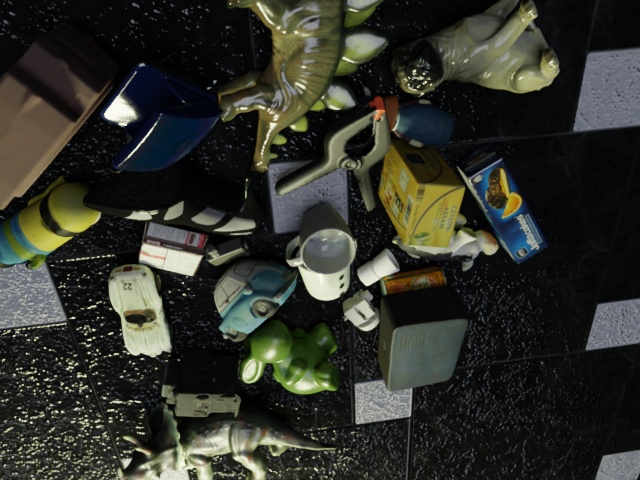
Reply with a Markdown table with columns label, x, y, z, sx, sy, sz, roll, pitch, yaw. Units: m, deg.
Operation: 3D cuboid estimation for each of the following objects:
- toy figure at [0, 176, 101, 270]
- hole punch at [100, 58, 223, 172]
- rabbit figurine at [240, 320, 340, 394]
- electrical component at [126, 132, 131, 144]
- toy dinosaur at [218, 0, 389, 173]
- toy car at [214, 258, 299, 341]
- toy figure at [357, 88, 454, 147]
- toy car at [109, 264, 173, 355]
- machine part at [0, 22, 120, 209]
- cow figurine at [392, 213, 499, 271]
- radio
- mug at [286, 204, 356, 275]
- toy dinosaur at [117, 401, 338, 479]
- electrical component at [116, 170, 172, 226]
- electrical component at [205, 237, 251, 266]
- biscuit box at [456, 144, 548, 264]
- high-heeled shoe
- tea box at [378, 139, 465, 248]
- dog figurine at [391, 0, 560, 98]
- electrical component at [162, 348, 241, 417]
| label | x | y | z | sx | sy | sz | roll | pitch | yaw |
| --- | --- | --- | --- | --- | --- | --- | --- | --- | --- |
| toy figure | -0.396 | -0.016 | 0.768 | 0.180 | 0.089 | 0.082 | -29 | 126 | 6 |
| hole punch | -0.187 | -0.136 | 0.646 | 0.115 | 0.092 | 0.142 | 13 | 136 | -47 |
| rabbit figurine | -0.065 | 0.186 | 0.927 | 0.159 | 0.121 | 0.170 | -15 | 139 | 25 |
| electrical component | -0.225 | -0.162 | 0.732 | 0.075 | 0.048 | 0.119 | 8 | 119 | -15 |
| toy dinosaur | -0.017 | -0.277 | 0.669 | 0.198 | 0.105 | 0.470 | 3 | 129 | -19 |
| toy car | -0.116 | 0.084 | 0.874 | 0.103 | 0.109 | 0.161 | 47 | 121 | -4 |
| toy figure | 0.115 | -0.173 | 0.773 | 0.154 | 0.064 | 0.057 | 10 | 156 | -9 |
| toy car | -0.290 | 0.121 | 0.876 | 0.073 | 0.056 | 0.201 | -5 | 128 | -6 |
| machine part | -0.334 | -0.147 | 0.634 | 0.201 | 0.201 | 0.087 | -41 | 119 | 15 |
| cow figurine | 0.208 | 0.005 | 0.886 | 0.167 | 0.068 | 0.098 | 22 | 121 | -16 |
| radio | 0.176 | 0.177 | 0.947 | 0.131 | 0.073 | 0.229 | -10 | 140 | -4 |
| mug | -0.002 | -0.002 | 0.827 | 0.109 | 0.107 | 0.080 | -30 | 119 | 14 |
| toy dinosaur | -0.176 | 0.373 | 1.024 | 0.405 | 0.131 | 0.191 | -13 | 122 | -8 |
| electrical component | -0.246 | -0.063 | 0.789 | 0.078 | 0.045 | 0.102 | -14 | 121 | -2 |
| electrical component | -0.142 | 0.017 | 0.836 | 0.063 | 0.021 | 0.094 | -21 | 166 | 3 |
| biscuit box | 0.297 | -0.054 | 0.869 | 0.063 | 0.059 | 0.202 | -33 | 120 | 12 |
| high-heeled shoe | -0.197 | -0.041 | 0.767 | 0.249 | 0.086 | 0.145 | -6 | 150 | -18 |
| tea box | 0.139 | -0.072 | 0.771 | 0.068 | 0.170 | 0.098 | 4 | 121 | -9 |
| dog figurine | 0.212 | -0.236 | 0.739 | 0.191 | 0.121 | 0.172 | -28 | 118 | 24 |
| electrical component | -0.206 | 0.248 | 0.940 | 0.134 | 0.115 | 0.058 | 6 | 118 | -14 |
